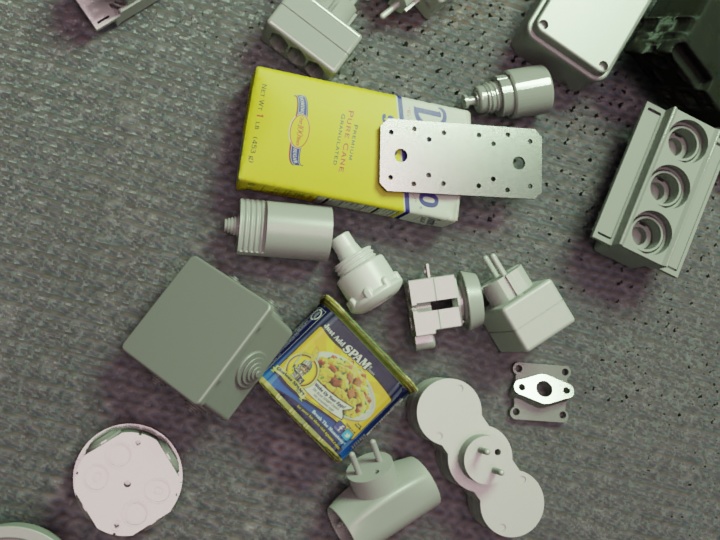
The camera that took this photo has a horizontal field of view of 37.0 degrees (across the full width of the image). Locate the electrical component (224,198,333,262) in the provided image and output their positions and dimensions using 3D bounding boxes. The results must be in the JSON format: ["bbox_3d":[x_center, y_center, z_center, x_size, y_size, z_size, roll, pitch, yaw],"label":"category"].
[{"bbox_3d":[-0.064,-0.031,0.829,0.081,0.043,0.043,5,85,-11],"label":"electrical component"}]

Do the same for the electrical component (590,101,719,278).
[{"bbox_3d":[0.241,-0.064,0.881,0.079,0.063,0.121,25,81,-8],"label":"electrical component"}]

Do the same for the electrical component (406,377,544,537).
[{"bbox_3d":[0.093,0.145,0.831,0.052,0.074,0.138,-35,93,-11],"label":"electrical component"}]

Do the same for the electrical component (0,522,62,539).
[{"bbox_3d":[-0.249,0.232,0.764,0.108,0.060,0.108,1,86,-11],"label":"electrical component"}]

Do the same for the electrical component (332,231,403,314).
[{"bbox_3d":[0.000,0.000,0.840,0.048,0.048,0.062,-32,85,-12],"label":"electrical component"}]

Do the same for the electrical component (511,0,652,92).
[{"bbox_3d":[0.188,-0.215,0.886,0.078,0.057,0.113,33,80,-7],"label":"electrical component"}]

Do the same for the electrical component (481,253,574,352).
[{"bbox_3d":[0.121,0.021,0.850,0.047,0.066,0.076,-32,92,-12],"label":"electrical component"}]

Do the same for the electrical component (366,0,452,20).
[{"bbox_3d":[0.039,-0.232,0.863,0.077,0.047,0.065,-41,94,-11],"label":"electrical component"}]

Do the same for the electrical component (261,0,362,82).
[{"bbox_3d":[-0.028,-0.197,0.847,0.066,0.047,0.076,37,80,-6],"label":"electrical component"}]

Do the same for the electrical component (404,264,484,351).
[{"bbox_3d":[0.067,0.027,0.850,0.055,0.048,0.066,-8,87,-4],"label":"electrical component"}]

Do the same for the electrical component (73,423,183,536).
[{"bbox_3d":[-0.171,0.154,0.790,0.080,0.051,0.080,1,86,-11],"label":"electrical component"}]

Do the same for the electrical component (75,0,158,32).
[{"bbox_3d":[-0.177,-0.222,0.812,0.081,0.064,0.042,-36,93,-12],"label":"electrical component"}]

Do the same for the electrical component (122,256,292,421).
[{"bbox_3d":[-0.111,0.051,0.792,0.100,0.048,0.099,30,78,33],"label":"electrical component"}]

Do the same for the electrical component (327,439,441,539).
[{"bbox_3d":[0.013,0.165,0.816,0.077,0.043,0.079,-28,115,-20],"label":"electrical component"}]

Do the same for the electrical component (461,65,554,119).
[{"bbox_3d":[0.121,-0.143,0.876,0.078,0.040,0.040,-11,88,-12],"label":"electrical component"}]
